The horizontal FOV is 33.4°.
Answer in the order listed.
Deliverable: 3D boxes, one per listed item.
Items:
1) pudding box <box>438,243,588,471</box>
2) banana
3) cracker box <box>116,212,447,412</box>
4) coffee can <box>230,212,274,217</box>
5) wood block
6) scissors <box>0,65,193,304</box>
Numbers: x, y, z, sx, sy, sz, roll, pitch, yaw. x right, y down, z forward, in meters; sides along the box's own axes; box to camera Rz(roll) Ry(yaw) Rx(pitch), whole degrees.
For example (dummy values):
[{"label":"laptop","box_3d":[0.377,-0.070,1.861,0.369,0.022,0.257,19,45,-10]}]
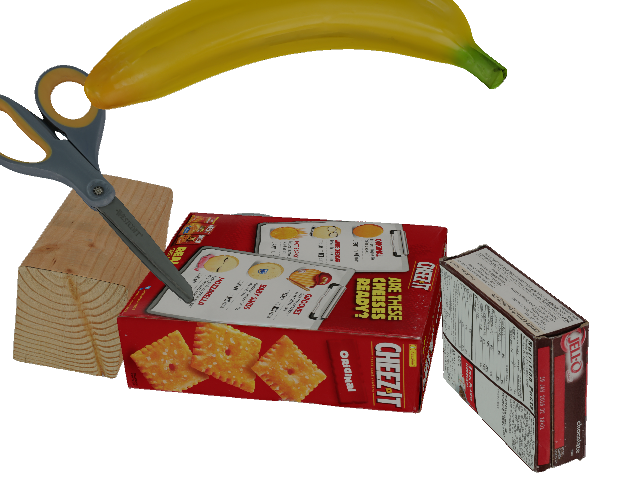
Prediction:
[{"label":"pudding box","box_3d":[0.110,0.066,0.621,0.039,0.090,0.114,-14,27,-19]},{"label":"banana","box_3d":[-0.013,-0.098,0.507,0.197,0.037,0.069,-6,45,-8]},{"label":"cracker box","box_3d":[-0.020,0.049,0.794,0.214,0.072,0.164,4,29,12]},{"label":"coffee can","box_3d":[-0.101,0.044,1.523,0.103,0.140,0.103,2,23,-1]},{"label":"wood block","box_3d":[-0.197,0.023,0.951,0.090,0.091,0.206,11,25,-2]},{"label":"scissors","box_3d":[-0.137,-0.047,0.696,0.202,0.096,0.016,32,-25,11]}]
